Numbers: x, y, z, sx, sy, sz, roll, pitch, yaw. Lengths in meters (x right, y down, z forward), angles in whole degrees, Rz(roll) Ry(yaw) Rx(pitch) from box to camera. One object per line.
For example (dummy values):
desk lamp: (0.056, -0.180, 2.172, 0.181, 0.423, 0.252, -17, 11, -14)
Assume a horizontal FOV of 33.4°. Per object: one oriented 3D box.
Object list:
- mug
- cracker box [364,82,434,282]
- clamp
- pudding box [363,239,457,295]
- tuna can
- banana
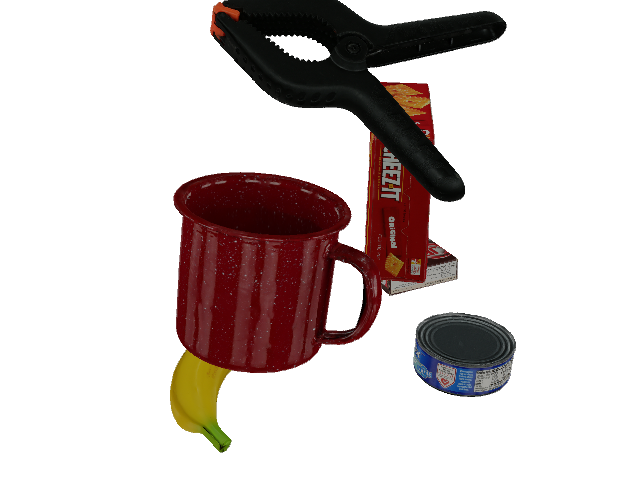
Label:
mug: (-0.023, 0.020, 0.566, 0.117, 0.081, 0.093, 14, 24, 17)
cracker box: (0.088, -0.072, 1.202, 0.072, 0.164, 0.213, 2, 24, 4)
clamp: (0.023, -0.115, 0.742, 0.210, 0.164, 0.036, 12, -31, -4)
pudding box: (0.128, 0.036, 1.534, 0.113, 0.039, 0.090, -15, 25, -19)
tuna can: (0.123, 0.098, 0.919, 0.086, 0.034, 0.086, 3, 26, -2)
banana: (-0.071, 0.096, 0.848, 0.069, 0.037, 0.197, 28, 35, 3)
